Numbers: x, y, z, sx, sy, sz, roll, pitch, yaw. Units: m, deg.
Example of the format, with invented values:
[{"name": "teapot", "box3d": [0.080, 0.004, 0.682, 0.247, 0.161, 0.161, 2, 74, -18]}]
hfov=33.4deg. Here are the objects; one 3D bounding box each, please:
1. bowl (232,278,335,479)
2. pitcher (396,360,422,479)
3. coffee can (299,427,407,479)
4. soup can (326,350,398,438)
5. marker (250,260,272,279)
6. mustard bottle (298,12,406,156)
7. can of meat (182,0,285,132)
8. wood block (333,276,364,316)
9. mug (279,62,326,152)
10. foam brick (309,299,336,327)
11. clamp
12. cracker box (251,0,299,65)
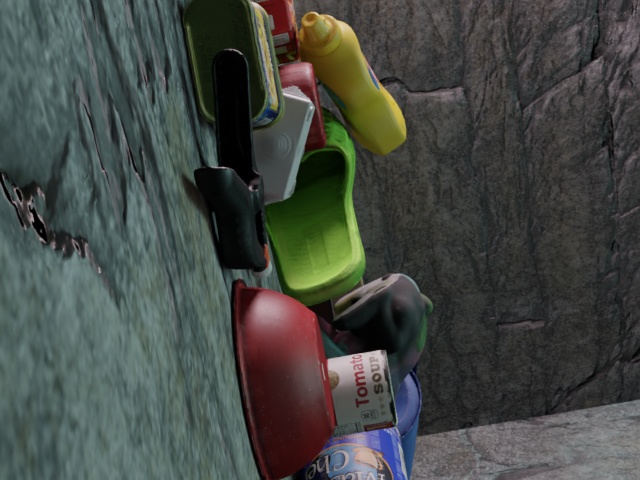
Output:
[{"name": "bowl", "box3d": [-0.023, 0.104, 0.805, 0.162, 0.055, 0.162, -10, 90, -88]}, {"name": "pitcher", "box3d": [0.063, 0.232, 1.303, 0.243, 0.149, 0.145, 82, -5, -57]}, {"name": "coffee can", "box3d": [0.033, 0.240, 0.974, 0.140, 0.103, 0.103, -96, 175, -55]}, {"name": "soup can", "box3d": [0.012, 0.135, 0.915, 0.068, 0.102, 0.068, -10, 90, -87]}, {"name": "marker", "box3d": [-0.057, 0.001, 0.856, 0.121, 0.020, 0.020, 75, 6, -66]}, {"name": "mustard bottle", "box3d": [0.025, -0.166, 1.068, 0.096, 0.058, 0.191, 61, 7, 33]}, {"name": "can of meat", "box3d": [-0.064, -0.132, 0.798, 0.084, 0.057, 0.102, -43, 123, -84]}, {"name": "wood block", "box3d": [0.008, 0.051, 1.321, 0.091, 0.090, 0.206, -96, 175, -57]}, {"name": "mug", "box3d": [-0.040, -0.123, 0.996, 0.117, 0.081, 0.093, -94, 173, -65]}, {"name": "foam brick", "box3d": [-0.007, 0.091, 1.244, 0.053, 0.051, 0.078, -82, 162, -83]}, {"name": "clamp", "box3d": [-0.057, -0.044, 0.741, 0.171, 0.039, 0.120, 86, 12, -60]}, {"name": "cracker box", "box3d": [-0.074, -0.285, 1.037, 0.164, 0.072, 0.214, -8, 87, -88]}]
